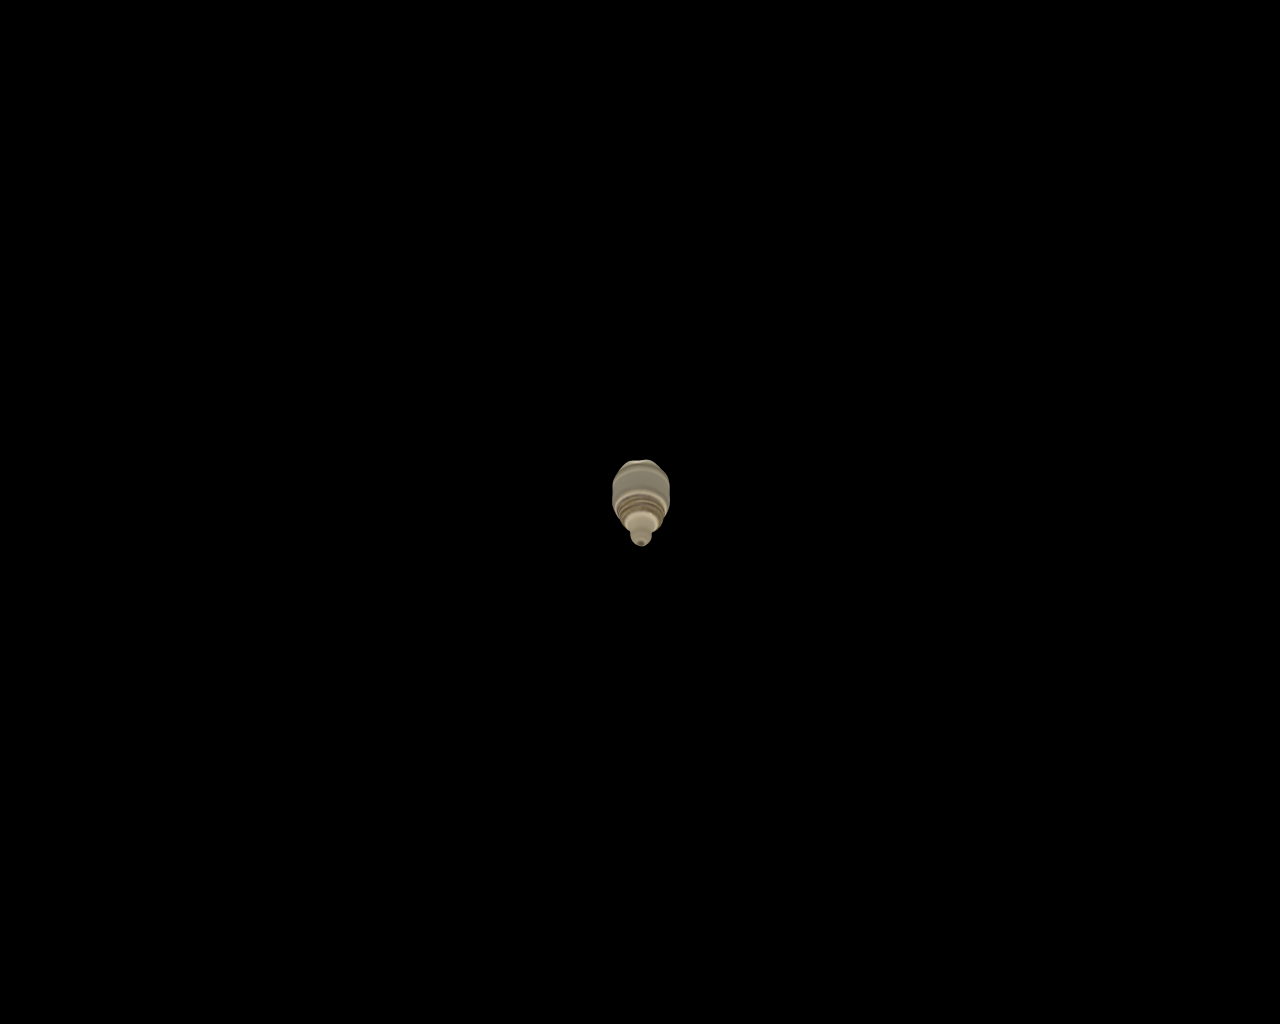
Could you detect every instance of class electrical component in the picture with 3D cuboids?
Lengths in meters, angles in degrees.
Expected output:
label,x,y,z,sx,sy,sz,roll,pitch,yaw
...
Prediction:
label,x,y,z,sx,sy,sz,roll,pitch,yaw
electrical component,0.001,-0.003,0.650,0.035,0.035,0.061,0,45,0
